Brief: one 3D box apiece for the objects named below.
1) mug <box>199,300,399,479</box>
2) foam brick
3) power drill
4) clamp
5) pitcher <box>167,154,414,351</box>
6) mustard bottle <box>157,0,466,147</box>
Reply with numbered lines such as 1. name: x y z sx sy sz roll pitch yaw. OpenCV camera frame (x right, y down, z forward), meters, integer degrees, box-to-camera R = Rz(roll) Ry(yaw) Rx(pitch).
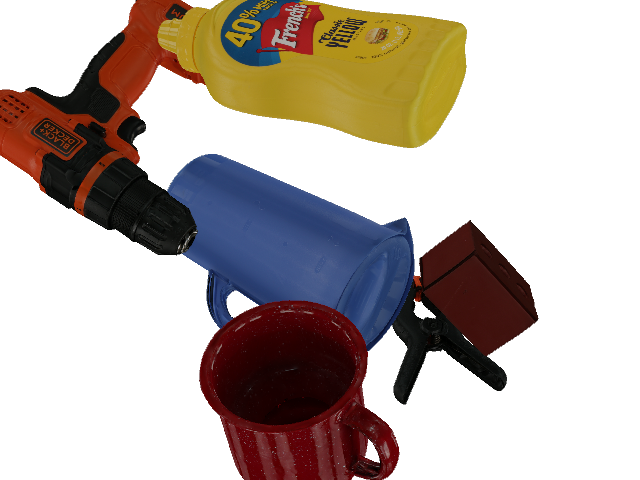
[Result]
1. mug: -0.006 0.099 0.604 0.117 0.081 0.093 21 51 28
2. foam brick: 0.118 0.036 0.800 0.051 0.078 0.053 -38 20 20
3. power drill: -0.130 -0.093 0.793 0.184 0.187 0.057 33 -32 8
4. clamp: 0.133 0.107 1.162 0.120 0.171 0.039 3 -44 -6
5. pitcher: -0.044 0.015 1.039 0.243 0.145 0.149 28 30 29
6. mustard bottle: -0.014 -0.111 0.653 0.192 0.058 0.096 14 46 21
